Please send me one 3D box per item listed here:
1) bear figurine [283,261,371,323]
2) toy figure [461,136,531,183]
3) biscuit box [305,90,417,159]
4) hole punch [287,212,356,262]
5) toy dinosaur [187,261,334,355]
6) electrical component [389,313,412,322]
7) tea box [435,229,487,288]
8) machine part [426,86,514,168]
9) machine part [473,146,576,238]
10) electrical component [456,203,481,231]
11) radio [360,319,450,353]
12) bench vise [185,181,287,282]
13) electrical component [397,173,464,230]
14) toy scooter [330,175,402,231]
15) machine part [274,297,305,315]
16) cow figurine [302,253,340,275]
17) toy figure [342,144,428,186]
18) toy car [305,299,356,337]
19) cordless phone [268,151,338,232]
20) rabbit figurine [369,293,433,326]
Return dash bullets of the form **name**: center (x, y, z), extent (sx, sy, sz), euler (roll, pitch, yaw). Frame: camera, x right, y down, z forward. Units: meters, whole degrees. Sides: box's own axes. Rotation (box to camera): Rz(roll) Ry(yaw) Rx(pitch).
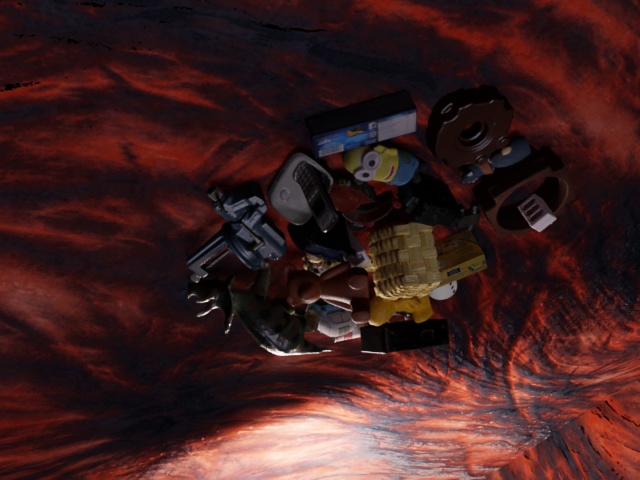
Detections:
- **bear figurine**: center (0.012, 0.110, 1.190), extent (0.196, 0.132, 0.120), euler (-1, 107, 3)
- **toy figure**: center (0.377, -0.173, 1.167), extent (0.154, 0.058, 0.064), euler (-25, 134, 16)
- **biscuit box**: center (0.076, -0.214, 1.003), extent (0.203, 0.063, 0.059), euler (-15, 141, -2)
- **hole punch**: center (-0.002, -0.004, 1.182), extent (0.142, 0.116, 0.092), euler (20, 136, -36)
- **toy dinosaur**: center (-0.117, 0.193, 1.256), extent (0.404, 0.192, 0.131), euler (41, 130, -14)
- **electrical component**: center (0.227, 0.200, 1.548), extent (0.102, 0.045, 0.078), euler (7, 136, -27)
- **tea box**: center (0.327, 0.052, 1.375), extent (0.170, 0.098, 0.068), euler (-22, 141, 7)
- **machine part**: center (0.302, -0.224, 1.082), extent (0.179, 0.056, 0.179), euler (-9, 139, -9)
- **machine part**: center (0.476, -0.109, 1.254), extent (0.201, 0.087, 0.200), euler (-31, 138, 17)
- **electrical component**: center (0.362, -0.053, 1.325), extent (0.063, 0.021, 0.093), euler (-13, 141, -4)
- **radio**: center (0.237, 0.262, 1.480), extent (0.229, 0.073, 0.131), euler (-4, 175, -28)
- **bench vise**: center (-0.191, -0.002, 1.106), extent (0.240, 0.129, 0.223), euler (-37, 138, 11)
- **electrical component**: center (0.233, -0.087, 1.167), extent (0.134, 0.115, 0.058), euler (10, 131, -32)
- **toy scooter**: center (0.092, -0.083, 1.132), extent (0.135, 0.075, 0.183), euler (-14, 146, 29)
- **machine part**: center (-0.095, 0.195, 1.431), extent (0.084, 0.039, 0.138), euler (-41, 134, 19)
- **cow figurine**: center (0.007, 0.066, 1.300), extent (0.098, 0.068, 0.167), euler (-34, 137, 27)
- **toy figure**: center (0.127, -0.153, 1.080), extent (0.180, 0.089, 0.082), euler (1, 107, -35)
- **toy car**: center (0.045, 0.208, 1.447), extent (0.162, 0.103, 0.109), euler (-6, 140, -11)
- **cordless phone**: center (-0.022, -0.067, 1.042), extent (0.088, 0.184, 0.146), euler (10, 133, -35)
- **rabbit figurine**: center (0.199, 0.161, 1.413), extent (0.173, 0.122, 0.162), euler (-24, 123, -20)
